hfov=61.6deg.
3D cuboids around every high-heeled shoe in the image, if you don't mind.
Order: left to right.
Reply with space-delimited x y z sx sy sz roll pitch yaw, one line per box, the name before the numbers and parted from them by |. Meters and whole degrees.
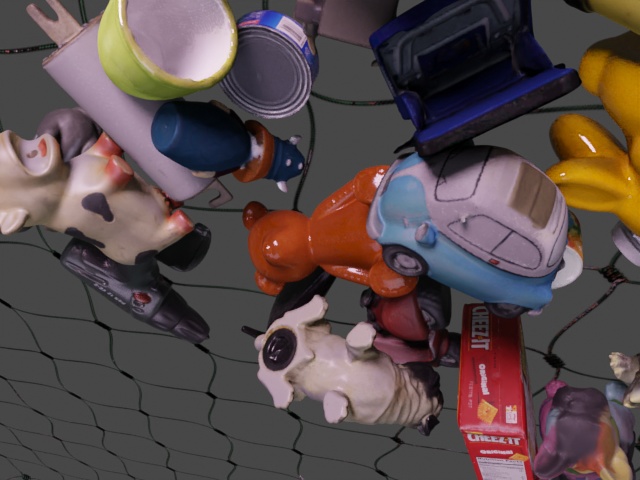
high-heeled shoe | -0.002 0.110 0.697 0.145 0.086 0.248 28 141 -19

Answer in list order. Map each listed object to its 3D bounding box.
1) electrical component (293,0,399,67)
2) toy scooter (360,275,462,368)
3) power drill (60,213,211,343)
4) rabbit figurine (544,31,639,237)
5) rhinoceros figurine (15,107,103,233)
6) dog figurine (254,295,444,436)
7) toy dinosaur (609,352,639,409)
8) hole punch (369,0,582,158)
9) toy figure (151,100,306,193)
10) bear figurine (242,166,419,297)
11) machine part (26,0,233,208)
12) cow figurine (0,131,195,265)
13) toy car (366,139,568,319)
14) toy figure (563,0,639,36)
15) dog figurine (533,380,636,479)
electrical component | 0.027 -0.172 0.402 0.102 0.045 0.078 10 110 5
toy scooter | 0.098 0.102 0.652 0.135 0.075 0.183 -3 139 25
power drill | -0.214 0.042 0.705 0.232 0.086 0.207 33 144 -12
rabbit figurine | 0.247 -0.059 0.384 0.163 0.122 0.173 -1 135 29
rhinoceros figurine | -0.312 -0.071 0.588 0.190 0.112 0.073 -36 145 29
dog figurine | 0.036 0.156 0.617 0.173 0.121 0.190 25 171 42
toy dinosaur | 0.467 0.164 0.559 0.405 0.131 0.192 21 140 -12
hole punch | 0.100 -0.120 0.374 0.142 0.116 0.092 -28 96 13
toy figure | -0.077 -0.087 0.495 0.154 0.058 0.064 9 129 -48
bear figurine | 0.000 -0.001 0.534 0.196 0.132 0.120 -7 92 17
machine part | -0.165 -0.119 0.502 0.079 0.079 0.243 -17 128 33
cow figurine | -0.230 -0.037 0.518 0.127 0.086 0.194 -42 141 3
toy car | 0.123 -0.014 0.399 0.162 0.109 0.103 31 154 -1
toy figure | 0.194 -0.140 0.283 0.089 0.180 0.082 -33 154 4
dog figurine | 0.303 0.248 0.616 0.109 0.219 0.191 0 94 29
